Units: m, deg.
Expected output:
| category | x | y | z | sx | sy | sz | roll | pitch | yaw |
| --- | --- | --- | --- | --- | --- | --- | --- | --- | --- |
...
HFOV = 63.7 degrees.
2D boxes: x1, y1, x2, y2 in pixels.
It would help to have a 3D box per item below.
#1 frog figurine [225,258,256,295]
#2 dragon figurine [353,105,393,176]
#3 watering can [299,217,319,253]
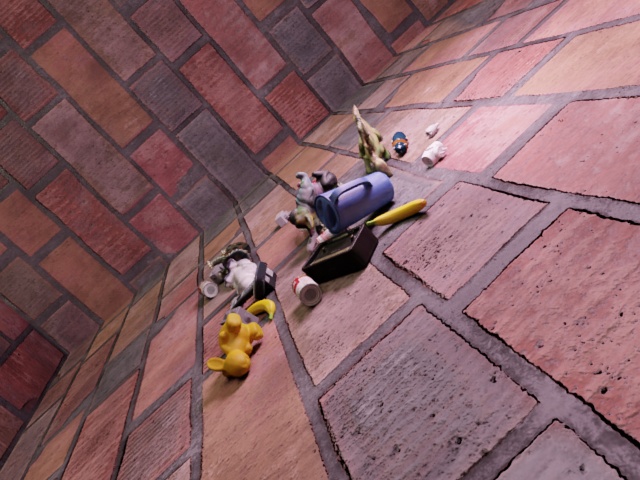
| category | x | y | z | sx | sy | sz | roll | pitch | yaw |
| --- | --- | --- | --- | --- | --- | --- | --- | --- | --- |
| frog figurine | -0.280 | 0.150 | 1.972 | 0.160 | 0.121 | 0.138 | 21 | 85 | 35 |
| dragon figurine | 0.178 | -0.399 | 1.954 | 0.122 | 0.417 | 0.239 | -25 | -21 | 6 |
| watering can | 0.006 | -0.097 | 1.932 | 0.223 | 0.102 | 0.355 | -35 | 33 | 11 |
